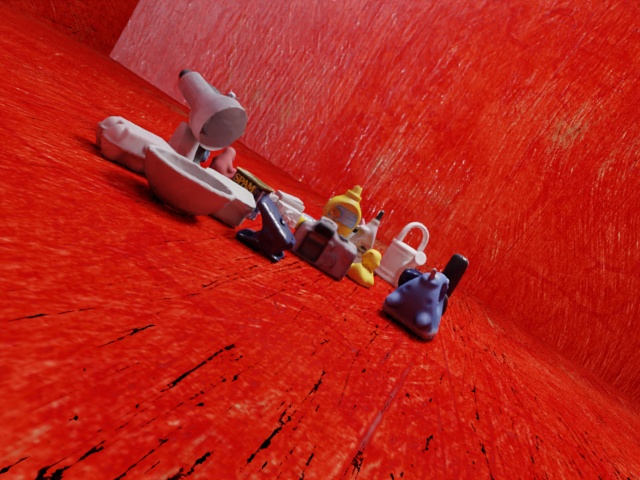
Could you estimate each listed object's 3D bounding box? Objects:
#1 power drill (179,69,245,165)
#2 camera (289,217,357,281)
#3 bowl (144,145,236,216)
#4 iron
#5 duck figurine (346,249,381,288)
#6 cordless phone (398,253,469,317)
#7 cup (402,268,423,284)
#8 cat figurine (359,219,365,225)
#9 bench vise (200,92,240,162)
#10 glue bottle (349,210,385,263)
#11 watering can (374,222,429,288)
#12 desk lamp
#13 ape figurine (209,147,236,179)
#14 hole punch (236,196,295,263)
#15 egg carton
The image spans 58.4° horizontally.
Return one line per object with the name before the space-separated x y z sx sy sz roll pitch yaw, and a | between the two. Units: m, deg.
power drill | -0.317 -0.304 1.489 0.229 0.208 0.076 34 7 8
camera | 0.012 0.005 1.277 0.143 0.101 0.137 32 7 -4
bowl | -0.232 -0.089 0.974 0.167 0.074 0.167 32 7 -4
iron | 0.236 0.128 1.250 0.118 0.141 0.259 36 8 22
duck figurine | 0.111 0.062 1.377 0.077 0.086 0.105 36 8 23
cordless phone | 0.294 0.101 1.498 0.147 0.185 0.094 36 8 27
cup | 0.227 0.126 1.407 0.118 0.095 0.091 27 9 -36
cat figurine | 0.094 -0.013 1.662 0.067 0.117 0.127 26 10 -40
bench vise | -0.312 -0.330 1.630 0.122 0.219 0.206 28 9 -31
glue bottle | 0.113 -0.002 1.461 0.078 0.173 0.037 27 9 -39
watering can | 0.253 0.041 1.677 0.101 0.194 0.172 25 10 -44
desk lamp | -0.284 -0.249 1.254 0.202 0.213 0.118 36 8 25
ape figurine | -0.262 -0.213 1.580 0.077 0.092 0.076 35 8 20
hole punch | -0.088 -0.022 1.071 0.101 0.091 0.109 33 7 0
egg carton | -0.340 -0.170 1.067 0.151 0.069 0.107 26 10 -41
